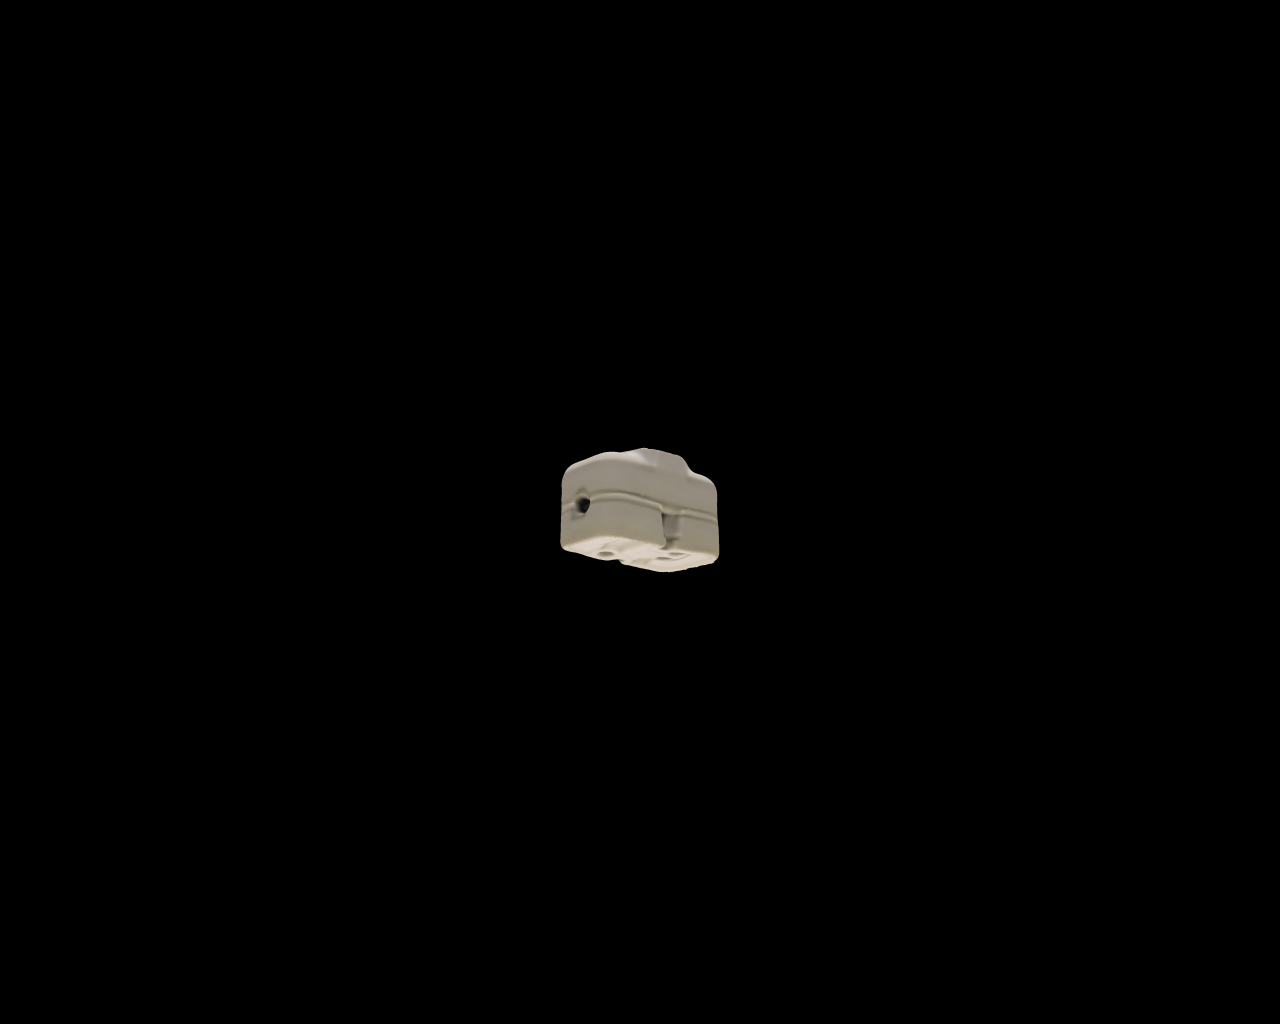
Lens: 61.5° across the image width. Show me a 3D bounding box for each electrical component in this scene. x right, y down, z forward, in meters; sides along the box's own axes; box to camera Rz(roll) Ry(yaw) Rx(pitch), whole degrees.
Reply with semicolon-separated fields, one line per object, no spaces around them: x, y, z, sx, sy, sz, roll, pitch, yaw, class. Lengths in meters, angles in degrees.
0.001;-0.003;0.650;0.095;0.059;0.053;14;-22;-40;electrical component
